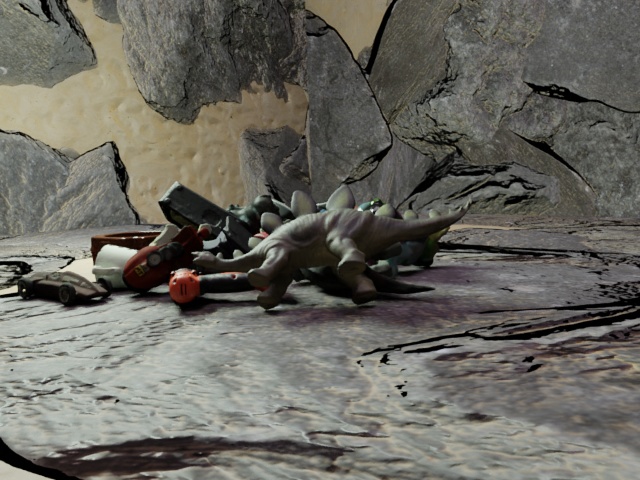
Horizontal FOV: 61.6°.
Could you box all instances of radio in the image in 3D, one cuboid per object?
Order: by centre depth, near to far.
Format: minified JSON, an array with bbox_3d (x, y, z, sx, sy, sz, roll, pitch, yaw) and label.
[{"bbox_3d":[-0.273,-0.041,1.297,0.230,0.073,0.131,30,-19,9],"label":"radio"}]

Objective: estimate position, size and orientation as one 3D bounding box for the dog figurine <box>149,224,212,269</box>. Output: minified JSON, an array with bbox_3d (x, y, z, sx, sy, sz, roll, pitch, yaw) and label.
[{"bbox_3d":[-0.321,0.040,1.205,0.172,0.121,0.190,-1,-9,-24],"label":"dog figurine"}]

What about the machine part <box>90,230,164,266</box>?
[{"bbox_3d":[-0.452,0.025,1.357,0.201,0.087,0.201,2,8,33],"label":"machine part"}]

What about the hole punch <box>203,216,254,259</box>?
[{"bbox_3d":[-0.175,0.029,1.082,0.092,0.142,0.116,-40,24,6],"label":"hole punch"}]

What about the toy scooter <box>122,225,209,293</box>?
[{"bbox_3d":[-0.279,0.027,1.012,0.135,0.075,0.184,-35,-1,33],"label":"toy scooter"}]

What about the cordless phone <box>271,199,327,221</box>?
[{"bbox_3d":[-0.038,-0.079,1.472,0.184,0.089,0.146,-15,-19,19],"label":"cordless phone"}]

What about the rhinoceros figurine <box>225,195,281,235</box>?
[{"bbox_3d":[-0.193,-0.048,1.383,0.190,0.112,0.073,-28,17,25],"label":"rhinoceros figurine"}]

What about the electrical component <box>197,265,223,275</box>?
[{"bbox_3d":[-0.205,0.061,1.040,0.063,0.021,0.094,2,-25,-6],"label":"electrical component"}]

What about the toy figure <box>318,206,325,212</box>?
[{"bbox_3d":[0.052,-0.014,1.348,0.180,0.082,0.089,36,27,8],"label":"toy figure"}]

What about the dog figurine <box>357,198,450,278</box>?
[{"bbox_3d":[0.180,-0.015,1.149,0.219,0.191,0.109,-25,16,-38],"label":"dog figurine"}]

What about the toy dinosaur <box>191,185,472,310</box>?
[{"bbox_3d":[0.033,-0.001,0.867,0.472,0.104,0.199,-4,47,-4],"label":"toy dinosaur"}]

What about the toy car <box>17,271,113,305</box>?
[{"bbox_3d":[-0.463,0.081,0.974,0.202,0.053,0.089,1,3,35],"label":"toy car"}]

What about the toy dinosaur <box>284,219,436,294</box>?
[{"bbox_3d":[0.023,0.037,0.994,0.192,0.131,0.405,-21,19,-17],"label":"toy dinosaur"}]
